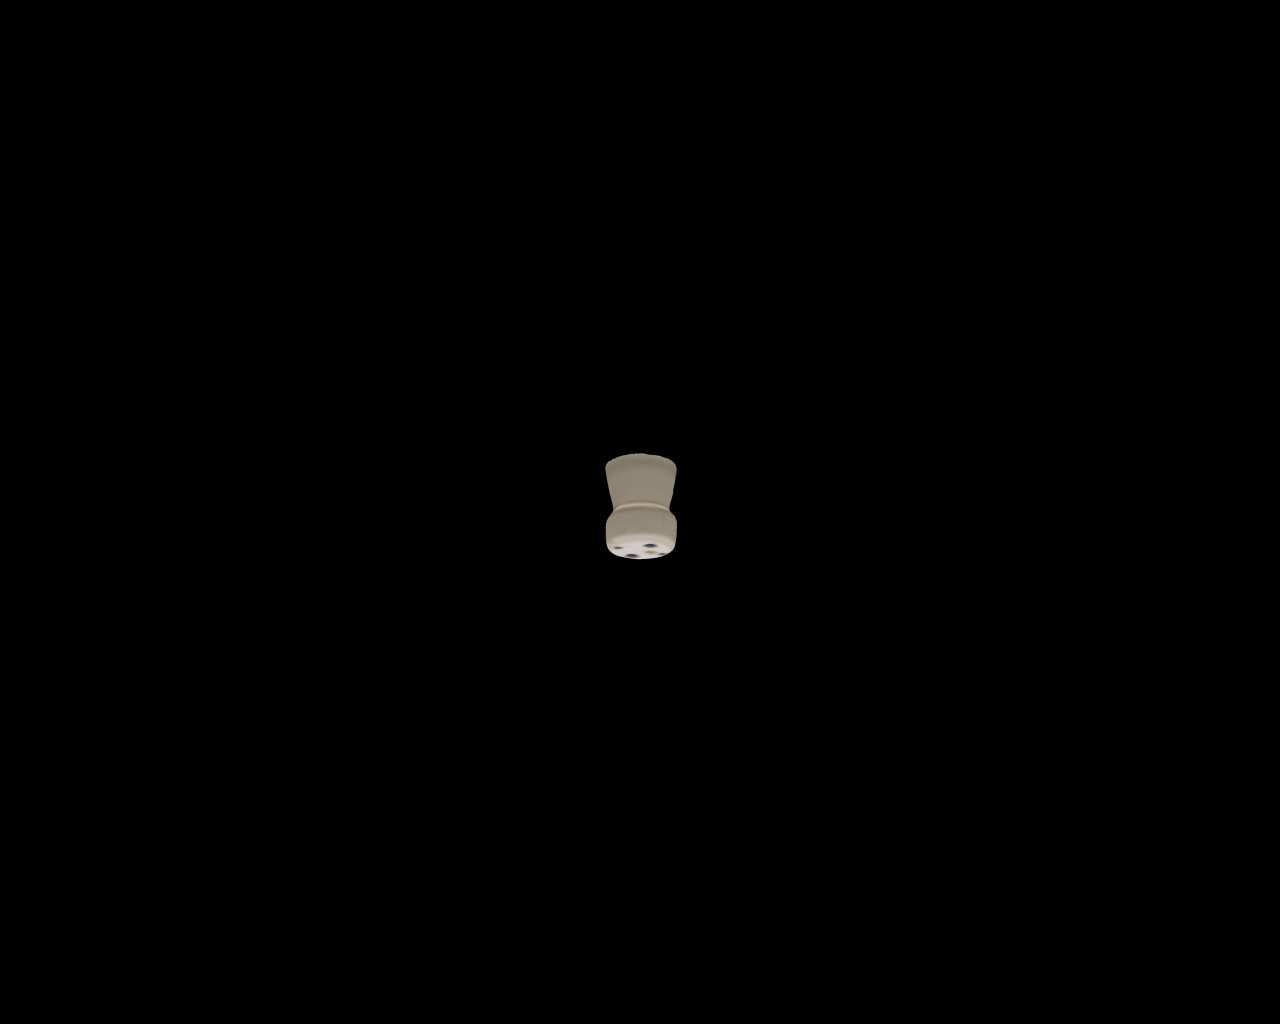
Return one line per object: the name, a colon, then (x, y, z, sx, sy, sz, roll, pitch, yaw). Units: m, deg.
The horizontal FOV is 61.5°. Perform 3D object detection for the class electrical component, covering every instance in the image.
electrical component: (0.001, -0.003, 0.650, 0.045, 0.055, 0.044, 0, -20, 0)
